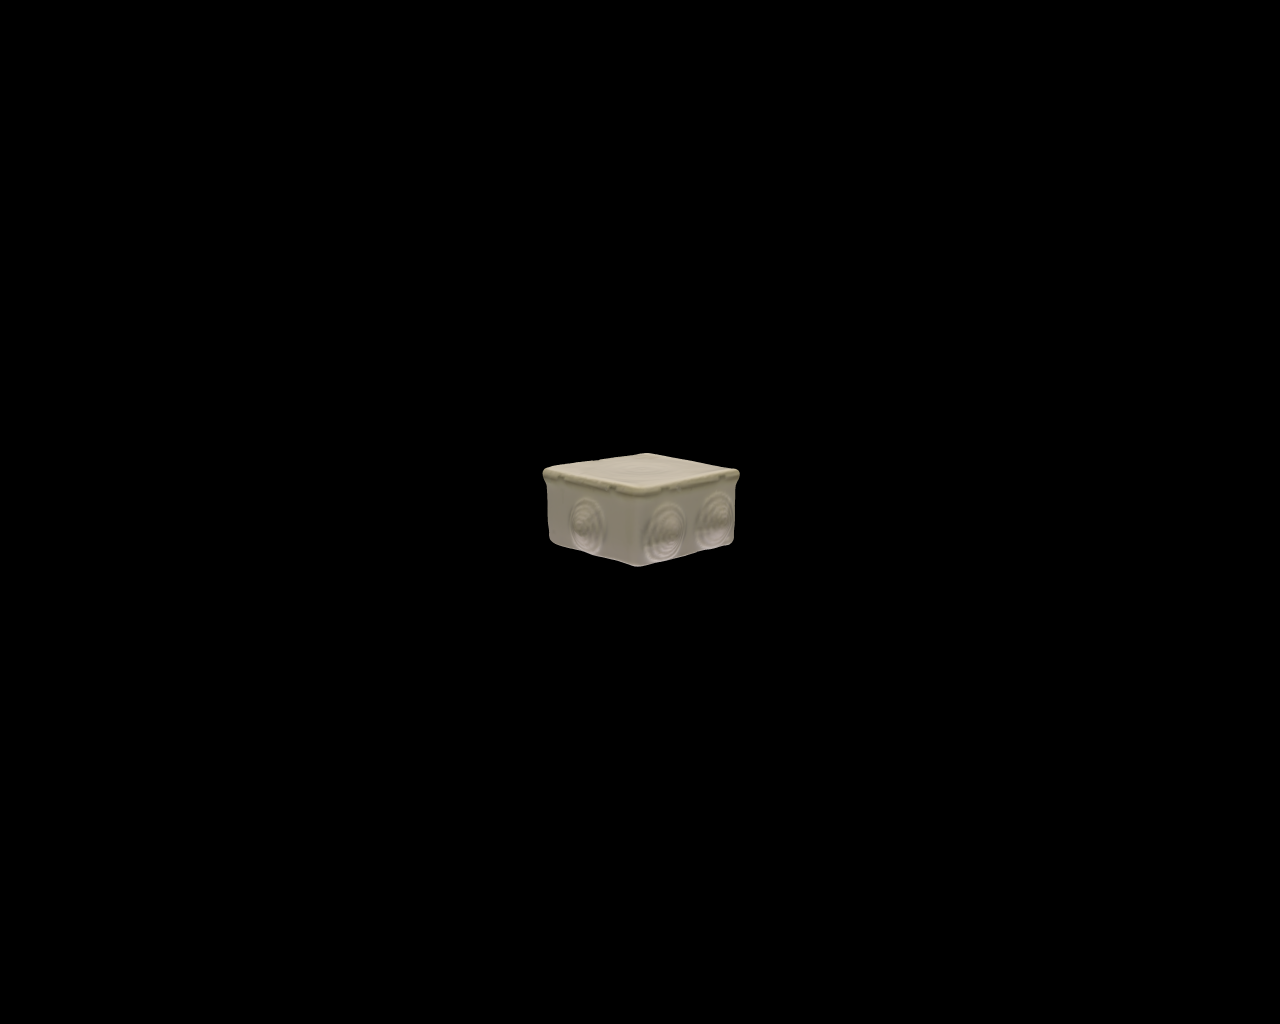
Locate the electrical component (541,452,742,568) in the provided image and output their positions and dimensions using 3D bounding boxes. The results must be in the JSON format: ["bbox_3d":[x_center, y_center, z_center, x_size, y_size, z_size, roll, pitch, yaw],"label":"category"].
[{"bbox_3d":[0.001,-0.003,0.650,0.100,0.048,0.100,-11,17,-42],"label":"electrical component"}]
